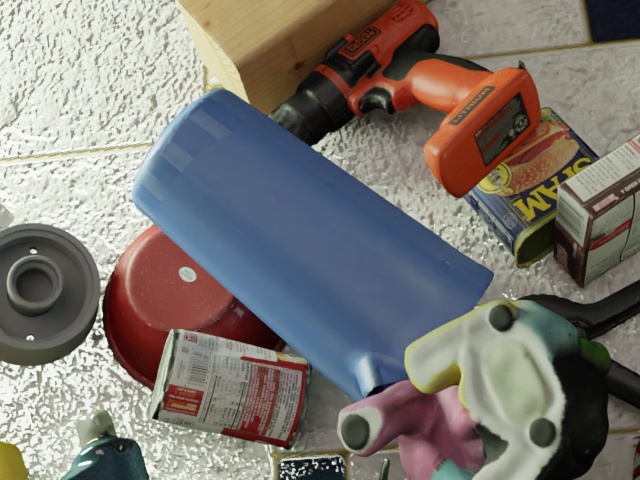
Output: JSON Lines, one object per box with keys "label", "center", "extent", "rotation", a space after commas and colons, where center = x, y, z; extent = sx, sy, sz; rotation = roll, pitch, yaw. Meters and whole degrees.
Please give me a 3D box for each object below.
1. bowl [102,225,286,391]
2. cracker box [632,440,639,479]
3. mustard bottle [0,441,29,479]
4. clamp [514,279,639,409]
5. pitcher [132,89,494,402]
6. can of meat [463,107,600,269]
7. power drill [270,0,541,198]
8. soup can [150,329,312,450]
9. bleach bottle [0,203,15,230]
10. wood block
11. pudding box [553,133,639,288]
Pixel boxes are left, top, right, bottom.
{"label": "bowl", "center": [-0.098, 0.038, 0.825], "extent": [0.162, 0.055, 0.162], "rotation": [-3, 66, 7]}
{"label": "cracker box", "center": [0.225, 0.171, 0.627], "extent": [0.072, 0.213, 0.164], "rotation": [5, 66, 12]}
{"label": "mustard bottle", "center": [-0.233, 0.245, 0.749], "extent": [0.096, 0.058, 0.192], "rotation": [-28, 64, 6]}
{"label": "clamp", "center": [0.192, 0.068, 0.776], "extent": [0.171, 0.039, 0.120], "rotation": [7, 58, 14]}
{"label": "pitcher", "center": [-0.005, 0.001, 0.759], "extent": [0.243, 0.149, 0.145], "rotation": [39, 82, 5]}
{"label": "can of meat", "center": [0.167, -0.042, 0.820], "extent": [0.102, 0.057, 0.084], "rotation": [-33, 63, -7]}
{"label": "power drill", "center": [0.062, -0.103, 0.833], "extent": [0.184, 0.057, 0.188], "rotation": [-44, 46, -11]}
{"label": "soup can", "center": [-0.064, 0.106, 0.762], "extent": [0.102, 0.069, 0.068], "rotation": [14, 67, -11]}
{"label": "bleach bottle", "center": [-0.325, 0.074, 0.841], "extent": [0.103, 0.068, 0.250], "rotation": [29, 71, 16]}
{"label": "wood block", "center": [-0.003, -0.207, 0.902], "extent": [0.206, 0.091, 0.090], "rotation": [-36, 66, -9]}
{"label": "pudding box", "center": [0.216, -0.023, 0.772], "extent": [0.090, 0.113, 0.039], "rotation": [-33, 63, -8]}
